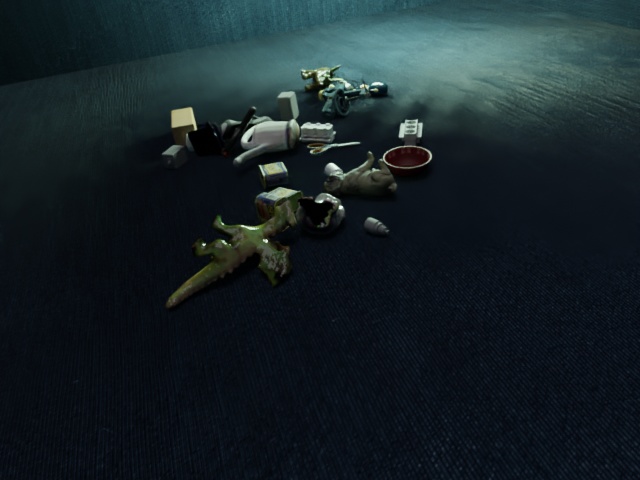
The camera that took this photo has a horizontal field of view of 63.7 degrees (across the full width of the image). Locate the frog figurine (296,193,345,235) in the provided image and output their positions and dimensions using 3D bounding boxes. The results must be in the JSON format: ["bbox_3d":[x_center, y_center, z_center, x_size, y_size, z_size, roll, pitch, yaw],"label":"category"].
[{"bbox_3d":[0.005,-0.075,1.493,0.137,0.123,0.159,-13,-2,7],"label":"frog figurine"}]

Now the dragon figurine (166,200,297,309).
[{"bbox_3d":[-0.192,0.047,1.338,0.243,0.119,0.419,15,55,20],"label":"dragon figurine"}]

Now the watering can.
[{"bbox_3d":[-0.192,-0.365,1.919,0.224,0.102,0.356,-4,35,10],"label":"watering can"}]
